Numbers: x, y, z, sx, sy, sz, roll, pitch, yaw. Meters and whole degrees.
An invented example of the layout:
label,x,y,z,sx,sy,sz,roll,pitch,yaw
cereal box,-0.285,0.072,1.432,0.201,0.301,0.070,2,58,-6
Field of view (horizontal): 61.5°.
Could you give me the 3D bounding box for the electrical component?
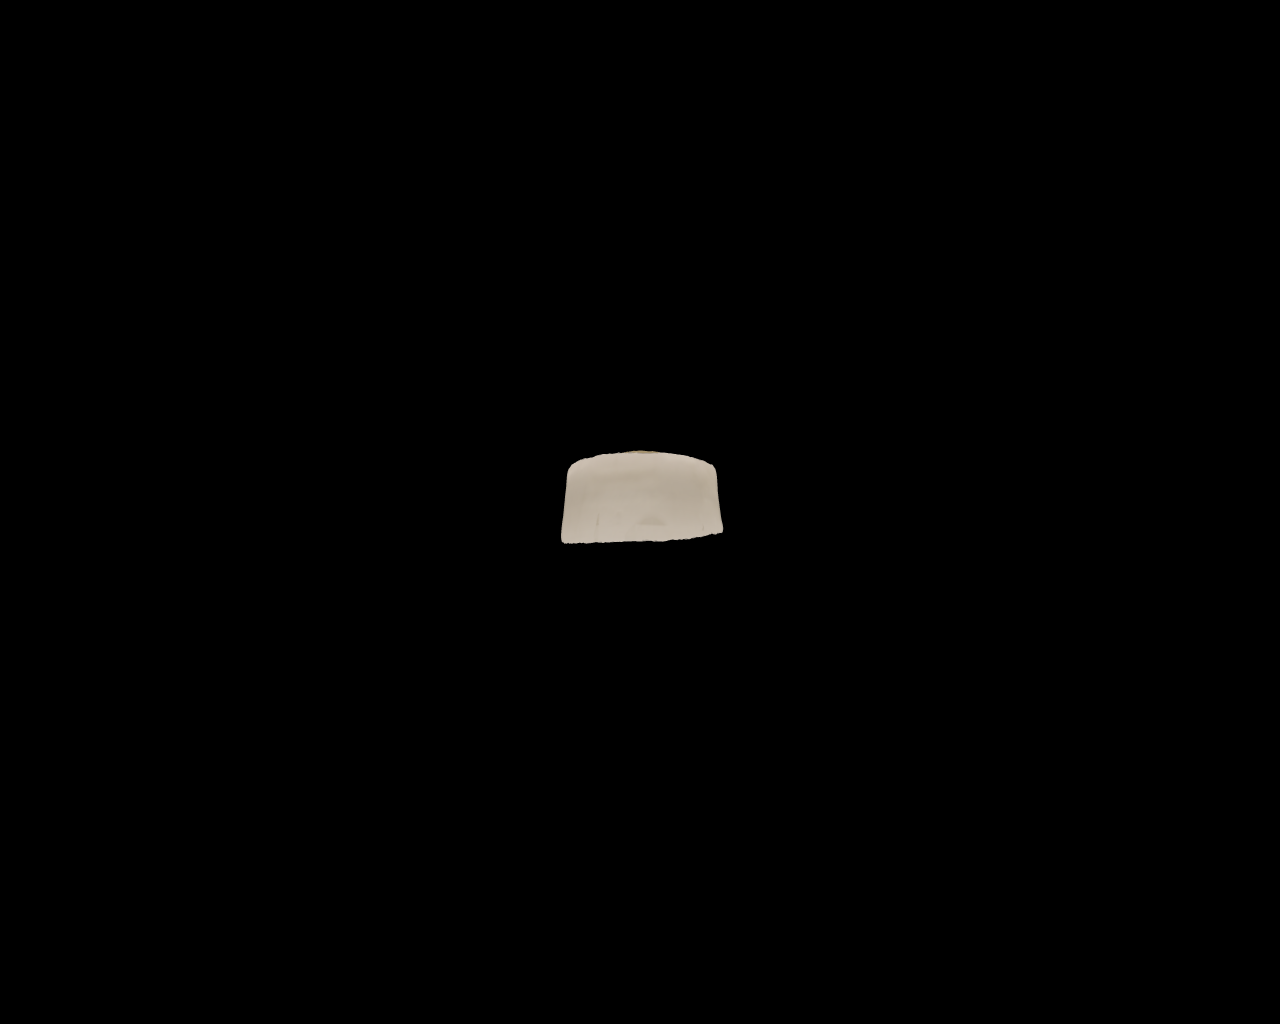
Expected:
label,x,y,z,sx,sy,sz,roll,pitch,yaw
electrical component,0.001,-0.003,0.650,0.099,0.064,0.099,0,-11,0
